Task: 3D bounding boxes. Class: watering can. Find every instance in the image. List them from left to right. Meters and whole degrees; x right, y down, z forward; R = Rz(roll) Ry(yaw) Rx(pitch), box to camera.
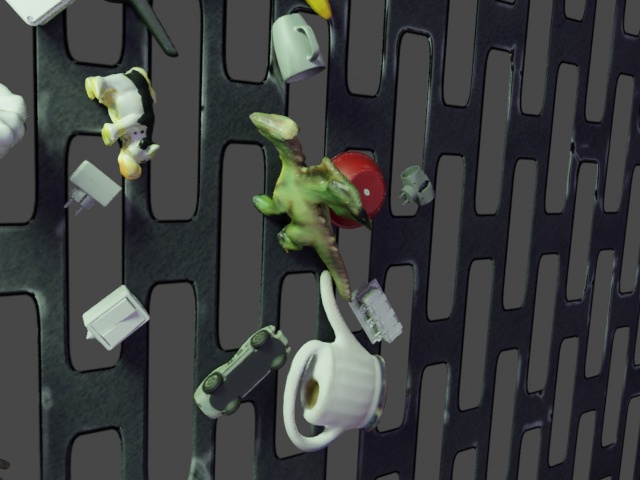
[{"bbox_3d":[0.044,0.252,1.046,0.223,0.104,0.351,20,78,-30],"label":"watering can"}]

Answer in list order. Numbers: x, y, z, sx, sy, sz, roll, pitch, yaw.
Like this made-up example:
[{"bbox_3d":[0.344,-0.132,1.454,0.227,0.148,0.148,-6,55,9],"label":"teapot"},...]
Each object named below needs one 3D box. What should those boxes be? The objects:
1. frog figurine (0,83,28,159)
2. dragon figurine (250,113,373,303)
[{"bbox_3d":[-0.459,-0.158,0.672,0.138,0.160,0.122,-10,102,-27],"label":"frog figurine"},{"bbox_3d":[0.003,-0.045,0.889,0.123,0.242,0.406,-40,105,-19],"label":"dragon figurine"}]
